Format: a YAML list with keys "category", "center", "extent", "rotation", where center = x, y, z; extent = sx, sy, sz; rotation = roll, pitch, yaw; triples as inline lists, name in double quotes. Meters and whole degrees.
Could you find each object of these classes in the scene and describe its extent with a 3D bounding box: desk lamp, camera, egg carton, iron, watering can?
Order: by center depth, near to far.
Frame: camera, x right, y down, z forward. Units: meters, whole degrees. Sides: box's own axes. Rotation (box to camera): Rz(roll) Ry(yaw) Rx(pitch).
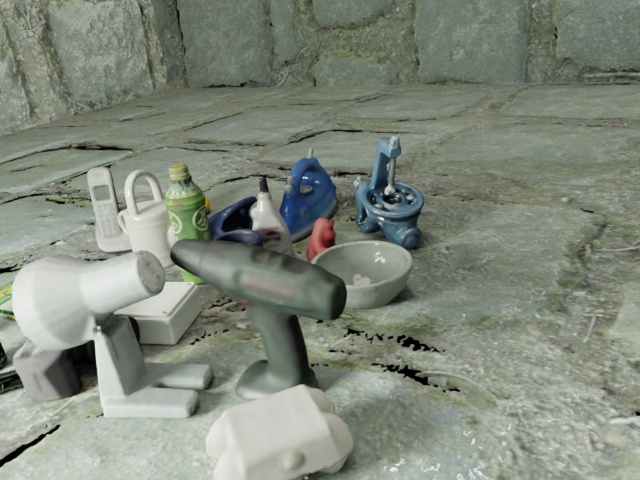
- category: "egg carton"
  center: [-0.044, 0.220, 0.620]
  extent: [0.150, 0.069, 0.107]
  rotation: [-15, 25, -18]
- category: "desk lamp"
  center: [-0.262, 0.114, 0.738]
  extent: [0.203, 0.214, 0.118]
  rotation: [-2, 24, 10]
- category: "camera"
  center: [-0.343, 0.146, 0.827]
  extent: [0.136, 0.101, 0.143]
  rotation: [-5, 24, 4]
- category: "watering can"
  center: [-0.331, -0.047, 1.142]
  extent: [0.172, 0.194, 0.101]
  rotation: [-5, 24, 4]
- category: "iron"
  center: [-0.042, -0.105, 1.262]
  extent: [0.118, 0.141, 0.258]
  rotation: [0, 25, 16]

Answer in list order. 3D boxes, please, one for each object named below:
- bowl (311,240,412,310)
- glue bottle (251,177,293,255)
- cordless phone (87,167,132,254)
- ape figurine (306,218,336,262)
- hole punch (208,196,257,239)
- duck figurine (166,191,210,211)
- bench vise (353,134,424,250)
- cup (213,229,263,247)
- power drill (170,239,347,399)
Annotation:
- category: "bowl"
  center: [0.069, 0.066, 0.930]
  extent: [0.167, 0.075, 0.167]
  rotation: [-6, 24, 3]
- category: "glue bottle"
  center: [-0.098, -0.036, 1.081]
  extent: [0.078, 0.173, 0.037]
  rotation: [-13, 25, -13]
- category: "cordless phone"
  center: [-0.416, -0.069, 1.227]
  extent: [0.147, 0.185, 0.094]
  rotation: [-10, 24, -6]
- category: "ape figurine"
  center: [0.010, 0.004, 1.065]
  extent: [0.076, 0.092, 0.078]
  rotation: [2, 25, 19]
- category: "hole punch"
  center: [-0.193, -0.046, 1.231]
  extent: [0.100, 0.091, 0.109]
  rotation: [9, 29, 32]
- category: "duck figurine"
  center: [-0.325, -0.101, 1.398]
  extent: [0.104, 0.086, 0.077]
  rotation: [-8, 24, -2]
- category: "bench vise"
  center: [0.113, -0.104, 1.121]
  extent: [0.122, 0.220, 0.206]
  rotation: [-26, 30, -36]
- category: "cup"
  center: [-0.142, 0.044, 1.010]
  extent: [0.091, 0.095, 0.117]
  rotation: [-4, 24, 6]
- category: "power drill"
  center: [-0.075, 0.100, 0.725]
  extent: [0.229, 0.209, 0.076]
  rotation: [3, 26, 21]
